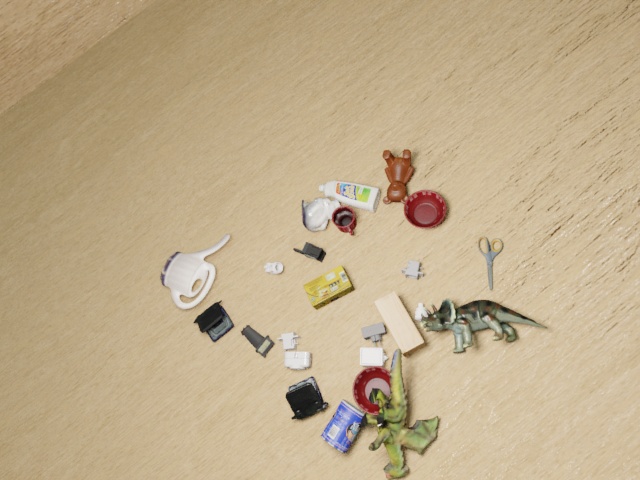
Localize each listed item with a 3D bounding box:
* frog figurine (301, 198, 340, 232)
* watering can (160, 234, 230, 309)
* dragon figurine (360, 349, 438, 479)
[{"bbox_3d":[0.006,-0.104,2.060,0.159,0.136,0.124,-5,10,3],"label":"frog figurine"},{"bbox_3d":[-0.516,0.107,2.108,0.225,0.352,0.102,18,-16,20],"label":"watering can"},{"bbox_3d":[0.279,0.586,1.691,0.241,0.412,0.122,24,-5,-17],"label":"dragon figurine"}]
